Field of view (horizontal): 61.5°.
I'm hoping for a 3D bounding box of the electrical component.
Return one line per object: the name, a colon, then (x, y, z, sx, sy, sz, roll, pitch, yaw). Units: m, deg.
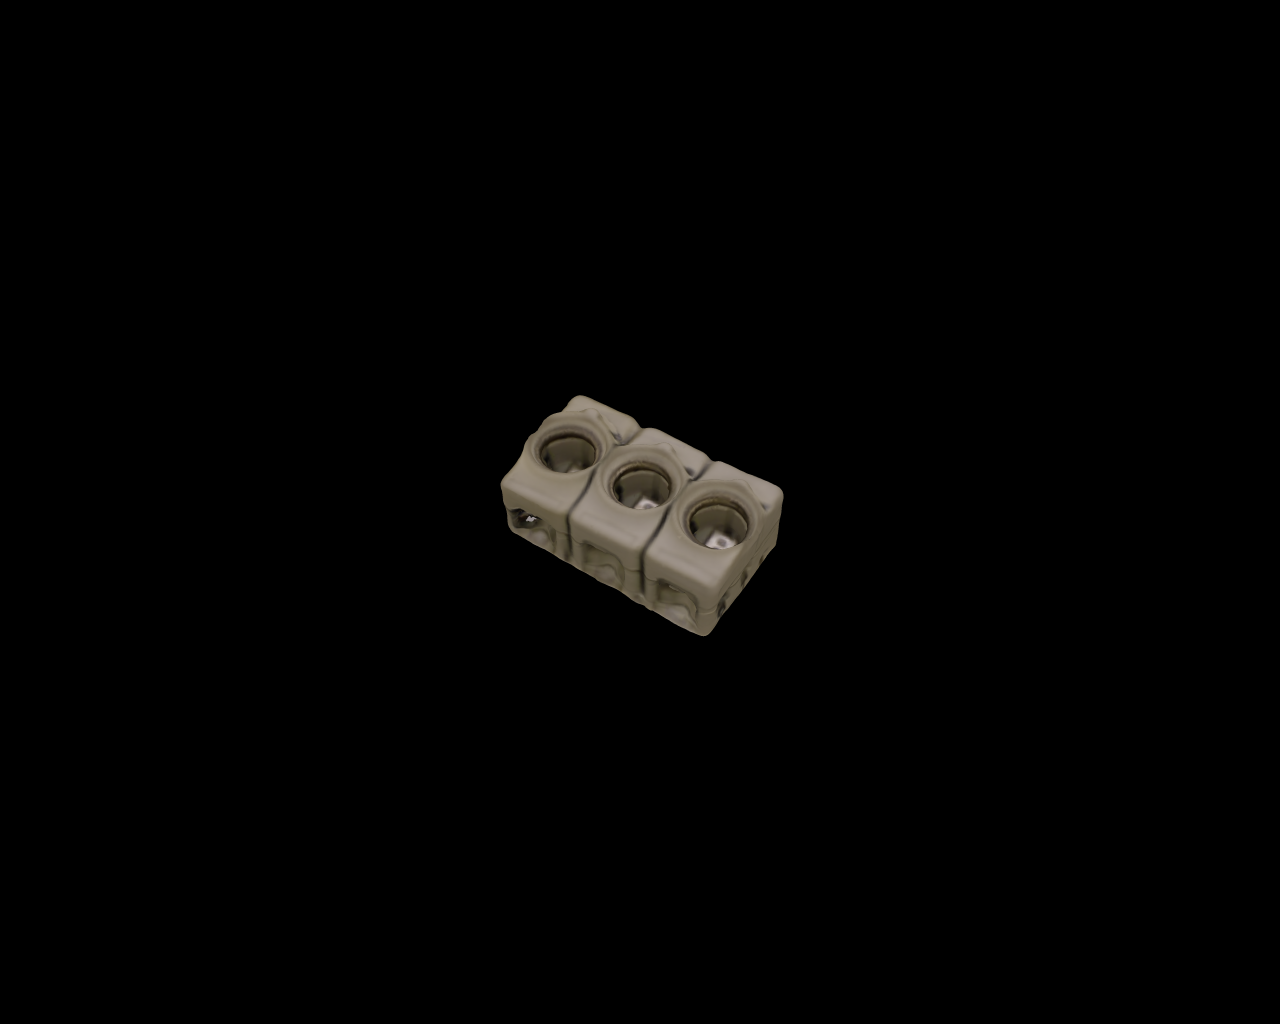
electrical component: (0.001, -0.003, 0.650, 0.150, 0.090, 0.061, 27, -33, 19)
